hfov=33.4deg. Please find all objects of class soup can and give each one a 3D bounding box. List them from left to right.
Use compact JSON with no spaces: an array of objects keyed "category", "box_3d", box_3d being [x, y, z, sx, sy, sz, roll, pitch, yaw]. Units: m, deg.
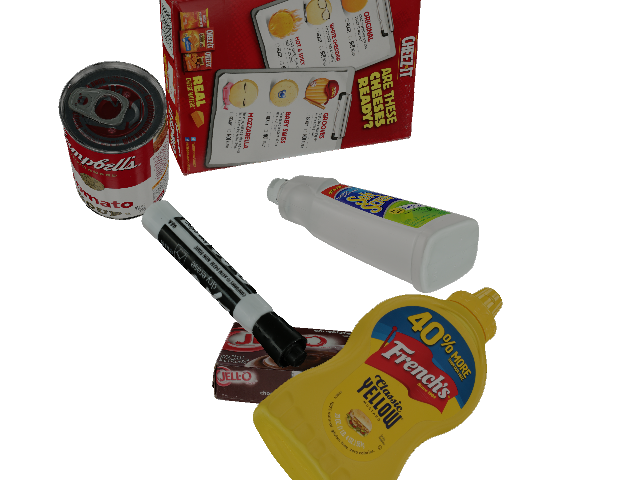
[{"category":"soup can","box_3d":[-0.137,-0.065,0.722,0.068,0.068,0.102,0,-24,-7]}]

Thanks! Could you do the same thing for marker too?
[{"category":"marker","box_3d":[-0.049,0.022,0.538,0.121,0.020,0.020,42,23,29]}]

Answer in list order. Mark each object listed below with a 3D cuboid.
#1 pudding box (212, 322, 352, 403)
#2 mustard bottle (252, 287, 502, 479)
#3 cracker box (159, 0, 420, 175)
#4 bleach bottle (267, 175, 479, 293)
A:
[{"category":"pudding box","box_3d":[-0.029,0.106,0.914,0.113,0.039,0.090,6,20,4]},{"category":"mustard bottle","box_3d":[0.054,0.092,0.710,0.191,0.096,0.058,-37,-5,-26]},{"category":"cracker box","box_3d":[-0.027,-0.156,0.918,0.213,0.164,0.072,-11,38,-16]},{"category":"bleach bottle","box_3d":[0.038,-0.020,1.128,0.251,0.068,0.102,20,27,37]}]
